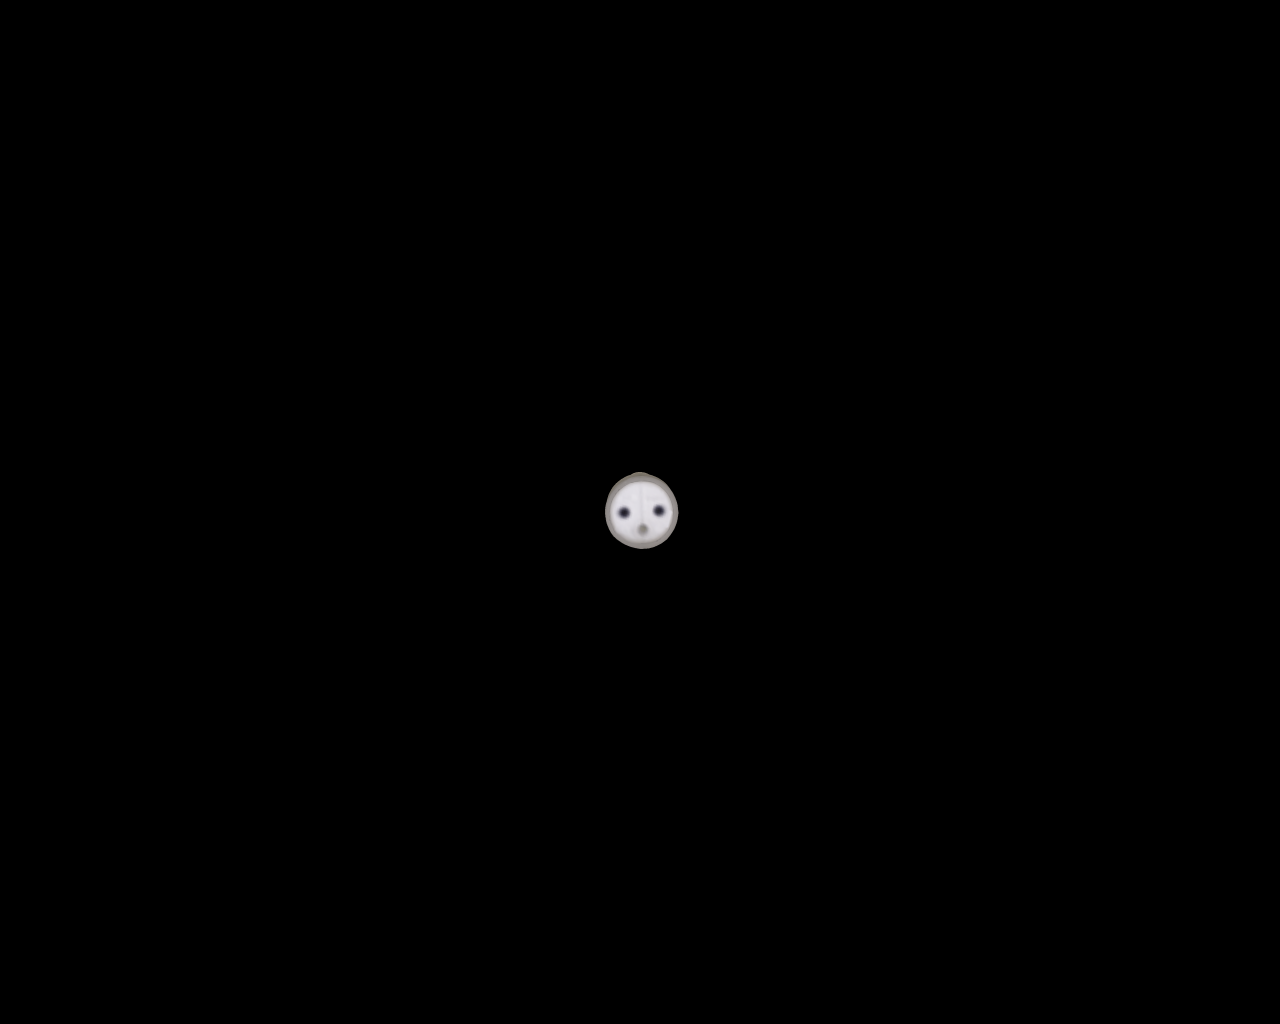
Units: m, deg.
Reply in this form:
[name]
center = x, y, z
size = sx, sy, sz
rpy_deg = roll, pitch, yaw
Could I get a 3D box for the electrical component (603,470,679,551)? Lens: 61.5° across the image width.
[electrical component]
center = 0.001, -0.003, 0.650
size = 0.043, 0.043, 0.081
rpy_deg = 0, 5, 0
